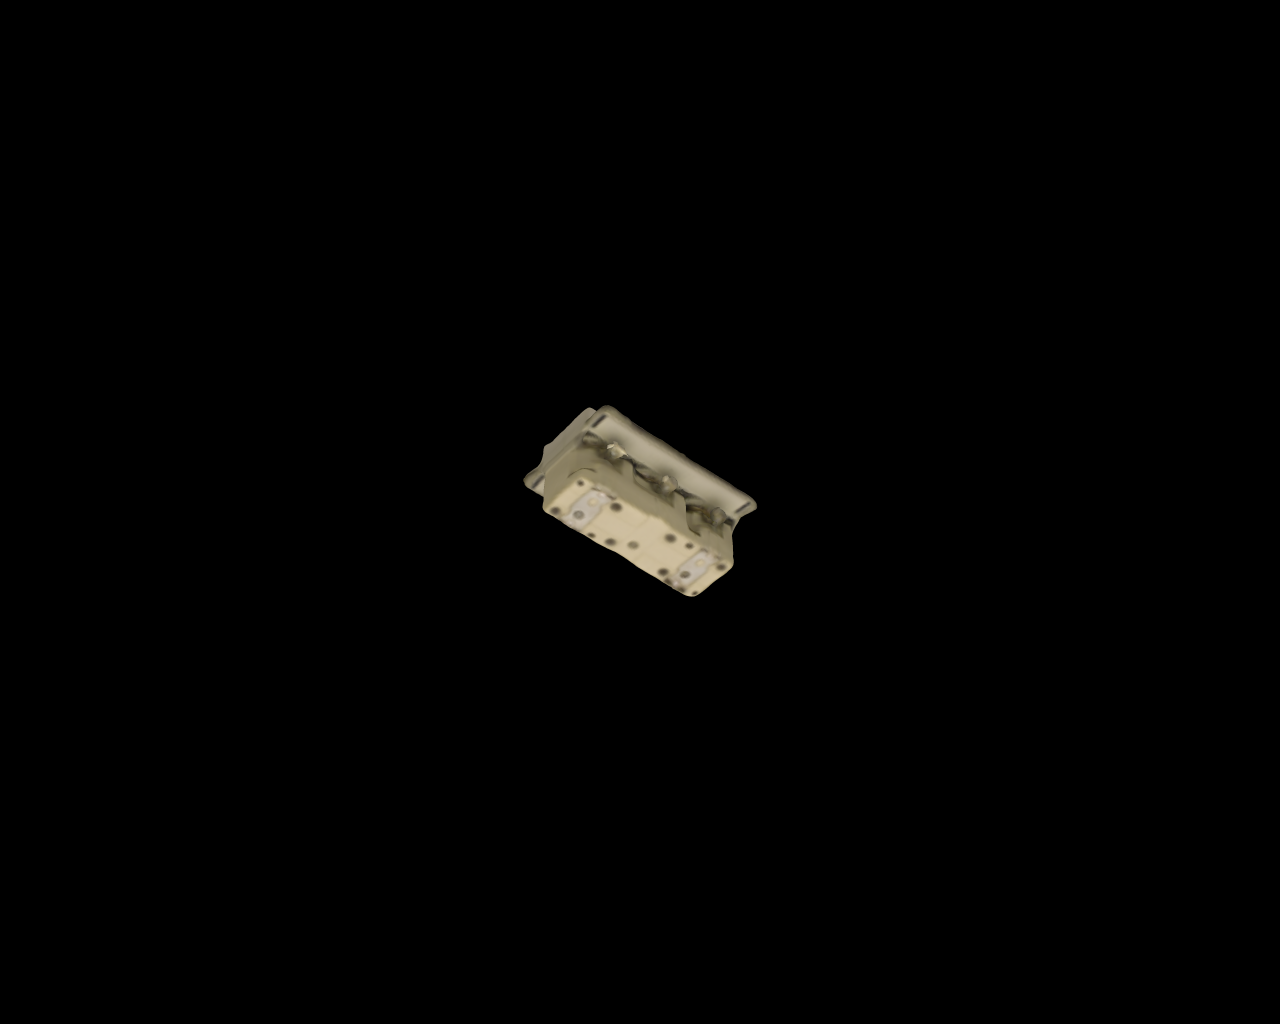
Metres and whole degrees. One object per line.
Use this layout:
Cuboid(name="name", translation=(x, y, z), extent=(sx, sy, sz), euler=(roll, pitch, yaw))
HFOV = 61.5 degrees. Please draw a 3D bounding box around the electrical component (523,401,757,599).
Cuboid(name="electrical component", translation=(0.001, -0.003, 0.650), extent=(0.121, 0.063, 0.078), euler=(32, -54, -27))
